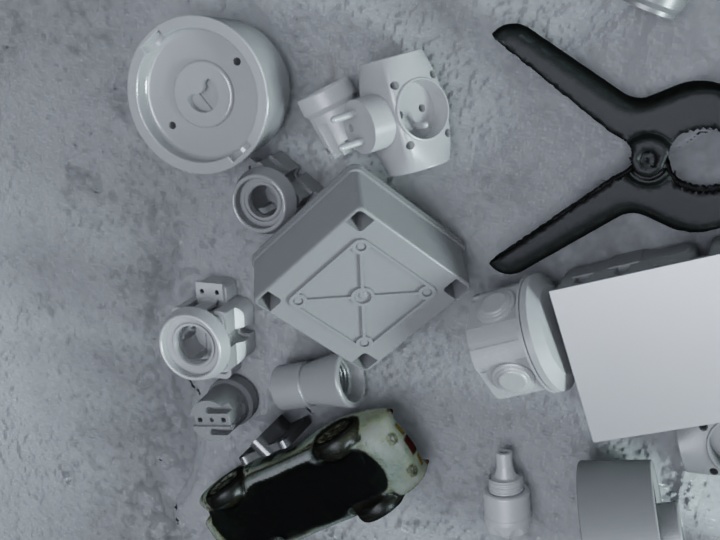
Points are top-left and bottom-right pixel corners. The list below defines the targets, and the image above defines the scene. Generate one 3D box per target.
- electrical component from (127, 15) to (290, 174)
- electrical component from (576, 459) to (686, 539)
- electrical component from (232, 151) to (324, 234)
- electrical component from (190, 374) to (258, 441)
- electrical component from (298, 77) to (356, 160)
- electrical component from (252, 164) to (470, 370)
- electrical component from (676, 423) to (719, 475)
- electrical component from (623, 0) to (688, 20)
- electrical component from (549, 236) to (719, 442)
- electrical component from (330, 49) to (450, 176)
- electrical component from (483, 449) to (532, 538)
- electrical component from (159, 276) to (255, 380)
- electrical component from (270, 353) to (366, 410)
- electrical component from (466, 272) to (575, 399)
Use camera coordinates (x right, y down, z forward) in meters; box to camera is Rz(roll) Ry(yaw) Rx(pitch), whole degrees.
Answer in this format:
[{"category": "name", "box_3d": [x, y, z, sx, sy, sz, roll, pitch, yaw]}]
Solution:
[{"category": "electrical component", "box_3d": [-0.101, -0.126, 0.758, 0.108, 0.060, 0.108, 6, 108, 19]}, {"category": "electrical component", "box_3d": [0.185, 0.178, 0.718, 0.060, 0.108, 0.108, -10, 102, 17]}, {"category": "electrical component", "box_3d": [-0.061, -0.053, 0.767, 0.066, 0.055, 0.048, 41, 115, 5]}, {"category": "electrical component", "box_3d": [-0.106, 0.108, 0.838, 0.040, 0.046, 0.040, 6, 110, 18]}, {"category": "electrical component", "box_3d": [-0.015, -0.105, 0.744, 0.040, 0.040, 0.046, -22, 102, 25]}, {"category": "electrical component", "box_3d": [0.000, 0.000, 0.734, 0.109, 0.056, 0.109, 34, 120, -29]}, {"category": "electrical component", "box_3d": [0.255, 0.124, 0.707, 0.077, 0.044, 0.079, -11, 102, 23]}, {"category": "electrical component", "box_3d": [0.182, -0.183, 0.642, 0.045, 0.045, 0.055, 27, 114, 12]}, {"category": "electrical component", "box_3d": [0.229, 0.035, 0.681, 0.186, 0.060, 0.105, -14, 100, 24]}, {"category": "electrical component", "box_3d": [0.016, -0.100, 0.714, 0.044, 0.079, 0.077, 2, 110, 58]}, {"category": "electrical component", "box_3d": [0.106, 0.160, 0.780, 0.035, 0.035, 0.061, 0, 103, 21]}, {"category": "electrical component", "box_3d": [-0.117, 0.050, 0.818, 0.058, 0.057, 0.078, 5, 107, 19]}, {"category": "electrical component", "box_3d": [-0.034, 0.085, 0.807, 0.065, 0.044, 0.044, -11, 102, 28]}, {"category": "electrical component", "box_3d": [0.110, 0.045, 0.720, 0.051, 0.080, 0.080, -17, 99, 29]}]
